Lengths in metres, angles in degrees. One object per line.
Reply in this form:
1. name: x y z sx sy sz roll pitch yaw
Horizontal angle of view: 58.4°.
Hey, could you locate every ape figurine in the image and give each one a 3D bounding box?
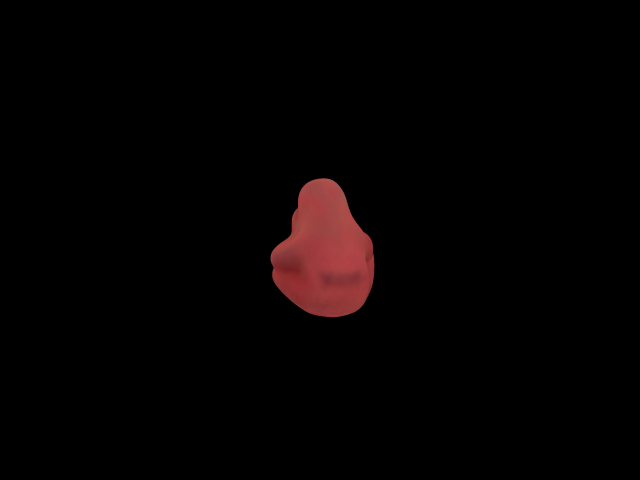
1. ape figurine: 0.004 0.001 0.400 0.078 0.092 0.076 -4 20 -10
